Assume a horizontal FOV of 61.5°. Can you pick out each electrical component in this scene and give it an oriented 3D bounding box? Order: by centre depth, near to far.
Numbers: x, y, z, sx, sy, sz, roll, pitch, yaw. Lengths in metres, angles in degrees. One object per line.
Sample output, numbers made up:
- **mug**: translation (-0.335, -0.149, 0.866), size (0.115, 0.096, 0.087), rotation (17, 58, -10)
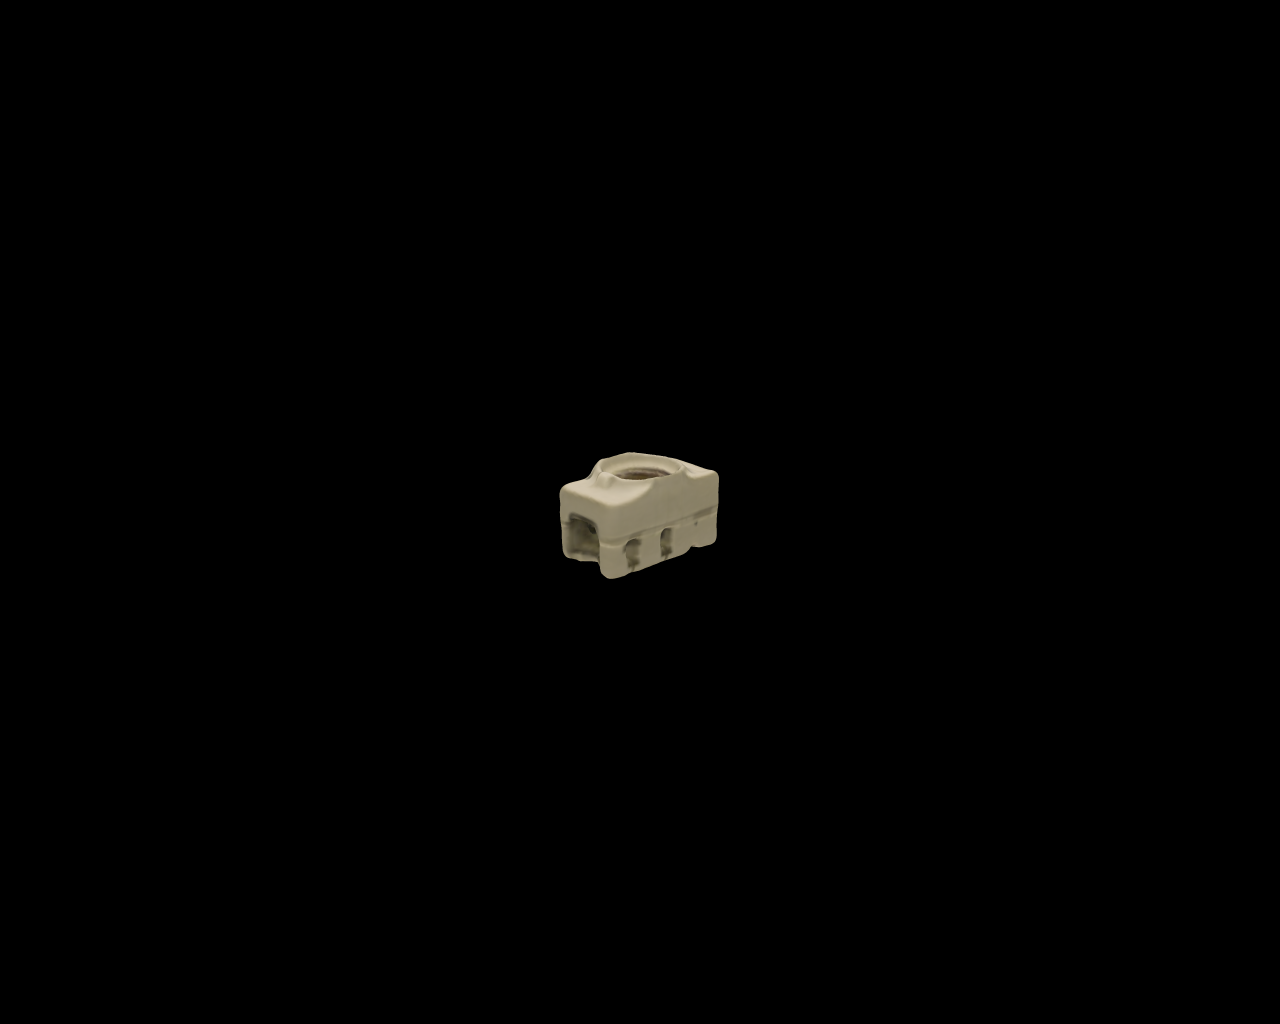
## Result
- **electrical component**: translation (0.001, -0.003, 0.650), size (0.090, 0.055, 0.050), rotation (-17, 27, -38)
